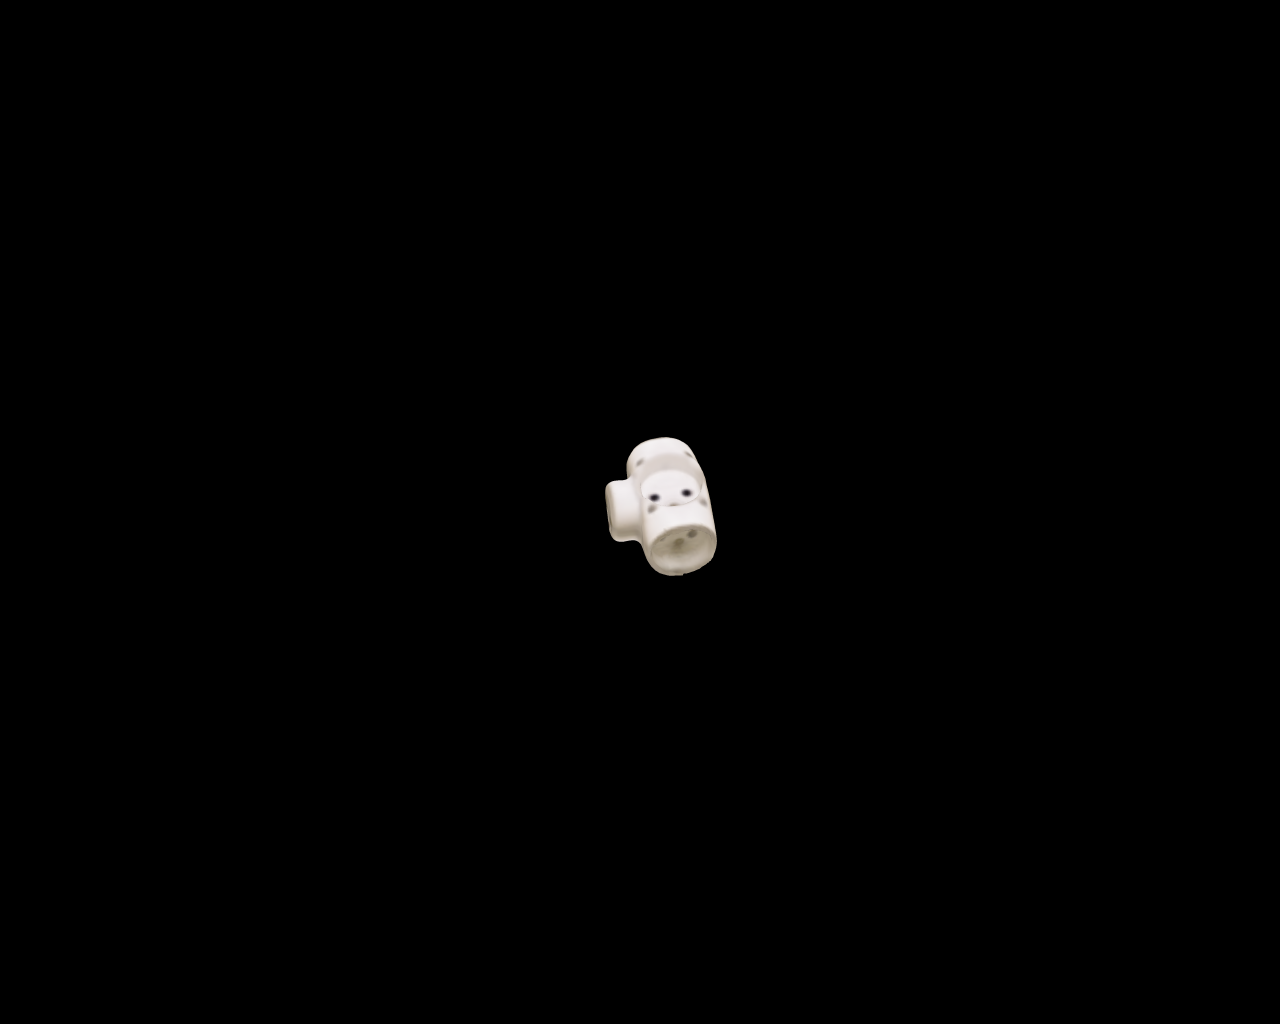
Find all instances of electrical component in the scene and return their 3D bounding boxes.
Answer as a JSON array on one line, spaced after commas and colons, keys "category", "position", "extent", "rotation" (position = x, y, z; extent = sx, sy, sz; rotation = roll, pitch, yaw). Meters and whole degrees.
[{"category": "electrical component", "position": [0.001, -0.003, 0.650], "extent": [0.079, 0.077, 0.044], "rotation": [-7, -43, -7]}]
